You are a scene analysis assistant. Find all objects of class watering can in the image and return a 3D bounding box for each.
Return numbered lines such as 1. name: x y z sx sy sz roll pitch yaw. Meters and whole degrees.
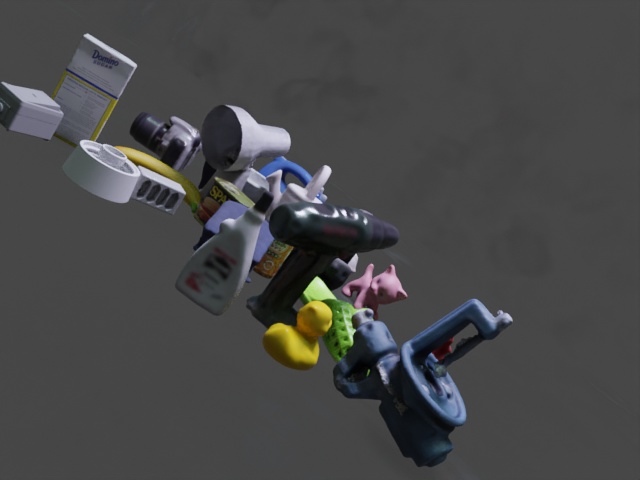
1. watering can: -0.044 -0.088 1.279 0.173 0.194 0.100 28 13 -31

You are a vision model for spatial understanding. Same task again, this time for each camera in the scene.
1. camera: -0.335 -0.229 1.263 0.137 0.100 0.143 33 11 -7

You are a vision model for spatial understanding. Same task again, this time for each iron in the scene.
1. iron: -0.063 -0.122 1.501 0.257 0.141 0.119 39 12 19

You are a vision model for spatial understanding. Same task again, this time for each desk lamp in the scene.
1. desk lamp: -0.160 -0.147 1.137 0.117 0.213 0.204 41 13 30

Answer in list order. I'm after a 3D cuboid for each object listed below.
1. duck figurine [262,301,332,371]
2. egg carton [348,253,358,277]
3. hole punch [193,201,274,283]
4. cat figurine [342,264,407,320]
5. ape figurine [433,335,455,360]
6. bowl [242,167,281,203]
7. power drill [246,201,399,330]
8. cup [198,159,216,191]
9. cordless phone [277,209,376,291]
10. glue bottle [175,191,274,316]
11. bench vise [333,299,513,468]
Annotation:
1. duck figurine: -0.021 0.119 0.759 0.077 0.086 0.105 40 12 27
2. egg carton: 0.027 0.031 1.313 0.107 0.069 0.150 32 11 -15
3. hole punch: -0.133 0.000 0.920 0.109 0.091 0.101 34 11 -6
4. cat figurine: 0.118 0.097 1.173 0.067 0.117 0.127 27 13 -33
5. ape figurine: 0.238 0.202 1.149 0.078 0.092 0.076 31 12 -17
6. bowl: -0.178 -0.124 1.349 0.167 0.074 0.167 33 11 -7
7. power drill: -0.004 0.037 0.836 0.231 0.208 0.075 22 17 -48
8. cup: -0.221 -0.141 1.241 0.092 0.095 0.117 30 12 -23
9. cordless phone: 0.010 0.004 1.075 0.148 0.185 0.094 31 12 -18
10. glue bottle: -0.111 0.009 0.732 0.078 0.173 0.037 34 11 -3
11. bench vise: 0.125 0.145 0.730 0.207 0.219 0.122 38 12 16
